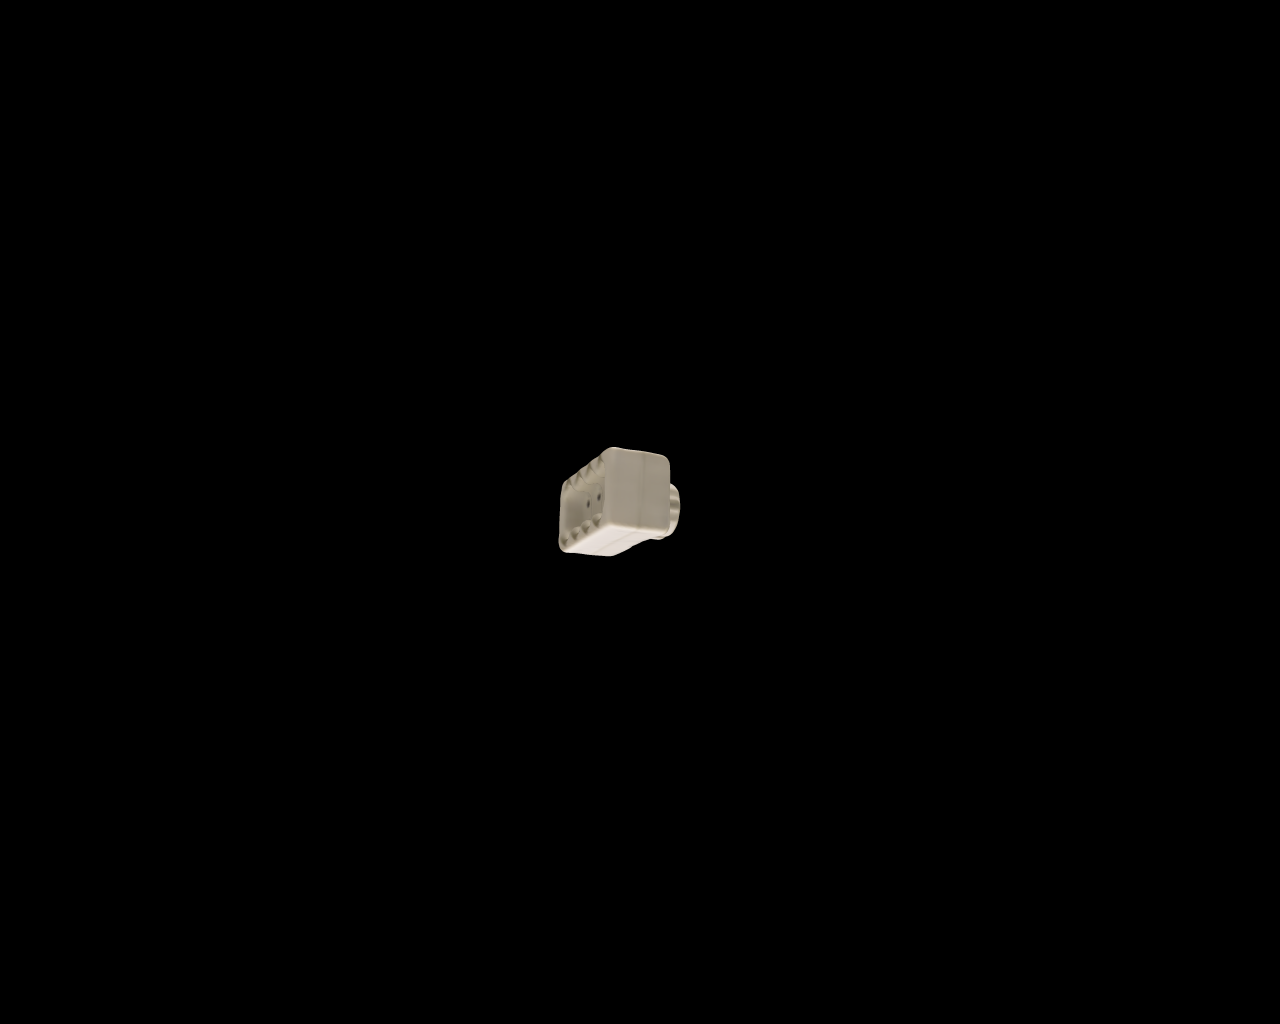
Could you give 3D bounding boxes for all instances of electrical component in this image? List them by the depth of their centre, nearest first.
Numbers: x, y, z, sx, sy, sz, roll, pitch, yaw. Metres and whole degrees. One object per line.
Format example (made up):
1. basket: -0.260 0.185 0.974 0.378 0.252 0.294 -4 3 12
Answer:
1. electrical component: 0.001 -0.003 0.650 0.076 0.047 0.083 6 -15 -23
